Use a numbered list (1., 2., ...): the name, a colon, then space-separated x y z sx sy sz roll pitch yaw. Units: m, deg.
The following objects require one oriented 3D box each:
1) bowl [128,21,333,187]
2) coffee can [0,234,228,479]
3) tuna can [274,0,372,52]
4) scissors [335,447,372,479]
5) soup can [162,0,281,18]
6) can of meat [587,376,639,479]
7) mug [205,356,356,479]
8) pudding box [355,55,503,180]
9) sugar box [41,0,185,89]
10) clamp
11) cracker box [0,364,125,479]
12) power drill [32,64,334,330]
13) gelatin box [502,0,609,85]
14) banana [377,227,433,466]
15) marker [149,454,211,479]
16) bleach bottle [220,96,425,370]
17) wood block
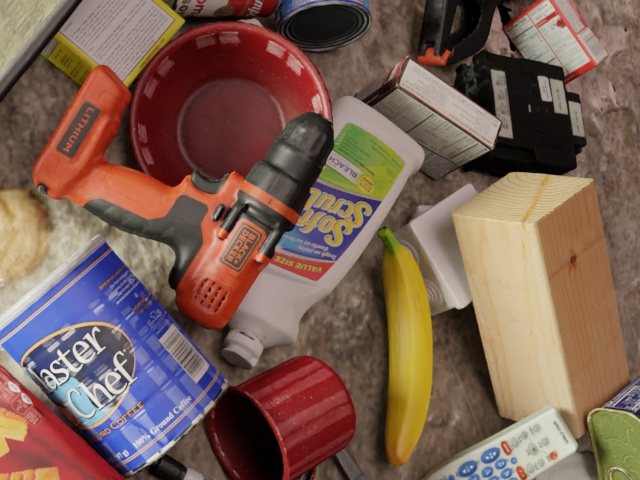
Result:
1. bowl: -0.071 -0.091 0.861 0.162 0.055 0.162 0 89 -5
2. coffee can: -0.148 0.081 0.749 0.140 0.103 0.102 50 56 -7
3. tuna can: 0.002 -0.202 0.948 0.086 0.086 0.034 2 70 -31
4. scissors: 0.030 0.220 0.861 0.201 0.016 0.096 46 56 -9
5. soup can: -0.090 -0.224 0.911 0.102 0.069 0.068 -8 78 -33
6. can of meat: 0.282 0.174 0.919 0.083 0.058 0.102 -27 108 -39
7. mug: -0.026 0.150 0.816 0.081 0.093 0.117 -23 115 -40
8. pudding box: 0.094 -0.108 0.969 0.113 0.090 0.039 30 61 -19
9. sugar box: -0.205 -0.196 0.846 0.176 0.048 0.093 40 60 -10
10. clamp: 0.150 -0.261 1.062 0.209 0.036 0.164 -54 132 -28
11. cracker box: -0.226 0.208 0.676 0.164 0.072 0.213 46 57 -9
12. power drill: -0.103 -0.052 0.800 0.187 0.057 0.184 32 86 -2
13. gelatin box: 0.243 -0.206 1.103 0.030 0.073 0.089 -38 94 -35
14. banana: 0.069 0.090 0.910 0.069 0.037 0.198 6 77 -51
15. marker: -0.078 0.193 0.803 0.121 0.020 0.020 34 59 -18
16. bleach bottle: -0.006 0.001 0.889 0.102 0.068 0.250 36 61 -14
17. wood block: 0.195 0.055 0.927 0.090 0.090 0.206 -32 117 -34
